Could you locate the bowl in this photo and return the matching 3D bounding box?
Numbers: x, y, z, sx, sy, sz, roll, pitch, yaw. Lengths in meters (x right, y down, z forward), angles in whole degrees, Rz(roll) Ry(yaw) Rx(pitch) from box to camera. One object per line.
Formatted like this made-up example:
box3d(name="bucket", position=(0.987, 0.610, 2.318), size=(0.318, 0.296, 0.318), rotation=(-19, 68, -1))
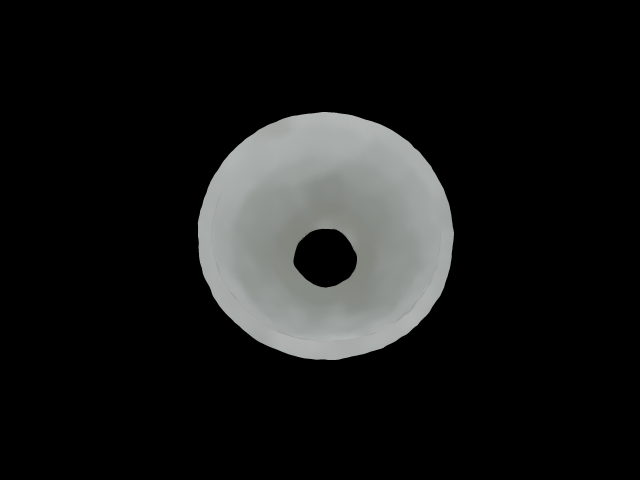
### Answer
box3d(name="bowl", position=(0.004, 0.001, 0.400), size=(0.167, 0.075, 0.167), rotation=(0, 74, 0))
